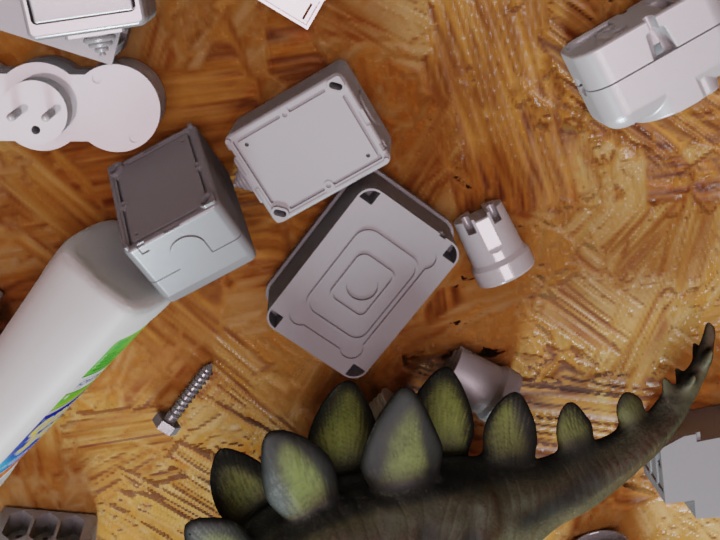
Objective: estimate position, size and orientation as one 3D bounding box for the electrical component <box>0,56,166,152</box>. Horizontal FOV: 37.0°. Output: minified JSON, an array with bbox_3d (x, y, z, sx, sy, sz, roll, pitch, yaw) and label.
[{"bbox_3d":[-0.186,-0.095,0.628,0.138,0.073,0.052,0,108,-5],"label":"electrical component"}]

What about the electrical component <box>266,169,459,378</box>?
[{"bbox_3d":[0.000,0.000,0.679,0.078,0.057,0.113,35,105,-15],"label":"electrical component"}]

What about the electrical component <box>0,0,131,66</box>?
[{"bbox_3d":[-0.213,-0.197,0.600,0.186,0.060,0.105,16,106,-10],"label":"electrical component"}]

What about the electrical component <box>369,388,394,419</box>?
[{"bbox_3d":[0.006,0.113,0.726,0.043,0.043,0.081,40,100,-15],"label":"electrical component"}]

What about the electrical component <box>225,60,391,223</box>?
[{"bbox_3d":[-0.035,-0.077,0.656,0.096,0.061,0.061,-28,108,12],"label":"electrical component"}]

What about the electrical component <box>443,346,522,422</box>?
[{"bbox_3d":[0.080,0.077,0.723,0.046,0.040,0.040,29,103,-7],"label":"electrical component"}]

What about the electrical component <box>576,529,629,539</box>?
[{"bbox_3d":[0.164,0.238,0.778,0.079,0.043,0.077,-17,108,1],"label":"electrical component"}]

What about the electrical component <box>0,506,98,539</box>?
[{"bbox_3d":[-0.219,0.209,0.736,0.066,0.047,0.076,7,107,-7],"label":"electrical component"}]

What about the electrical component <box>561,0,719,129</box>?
[{"bbox_3d":[0.180,-0.130,0.658,0.095,0.053,0.059,-29,108,5],"label":"electrical component"}]

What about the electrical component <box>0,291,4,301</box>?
[{"bbox_3d":[-0.264,0.038,0.670,0.061,0.061,0.096,32,102,-14],"label":"electrical component"}]

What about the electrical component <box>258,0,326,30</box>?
[{"bbox_3d":[-0.028,-0.183,0.619,0.042,0.063,0.081,28,104,-12],"label":"electrical component"}]

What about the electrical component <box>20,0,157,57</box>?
[{"bbox_3d":[-0.144,-0.157,0.553,0.062,0.061,0.096,-9,108,-2],"label":"electrical component"}]

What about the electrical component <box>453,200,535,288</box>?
[{"bbox_3d":[0.085,-0.017,0.694,0.040,0.040,0.046,-27,102,4],"label":"electrical component"}]

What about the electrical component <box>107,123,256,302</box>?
[{"bbox_3d":[-0.108,-0.037,0.651,0.062,0.096,0.061,-28,135,4],"label":"electrical component"}]
